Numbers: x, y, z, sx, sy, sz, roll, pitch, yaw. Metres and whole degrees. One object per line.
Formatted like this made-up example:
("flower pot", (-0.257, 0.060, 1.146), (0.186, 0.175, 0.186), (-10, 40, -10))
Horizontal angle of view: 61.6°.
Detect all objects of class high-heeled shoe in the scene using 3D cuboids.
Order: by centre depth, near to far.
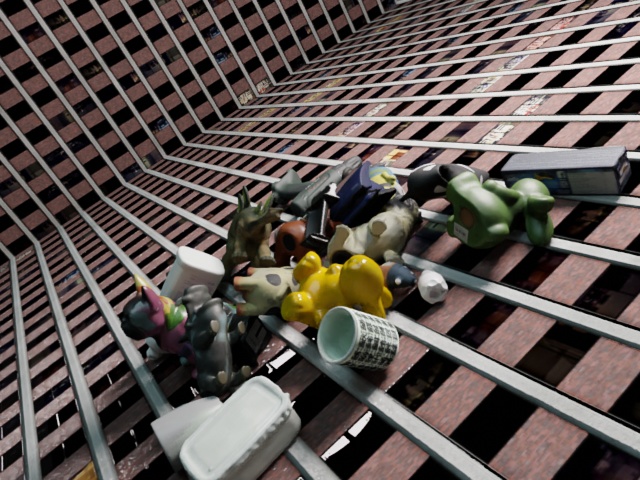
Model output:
("high-heeled shoe", (0.253, -0.118, 0.987), (0.249, 0.086, 0.145), (-19, -9, -27))

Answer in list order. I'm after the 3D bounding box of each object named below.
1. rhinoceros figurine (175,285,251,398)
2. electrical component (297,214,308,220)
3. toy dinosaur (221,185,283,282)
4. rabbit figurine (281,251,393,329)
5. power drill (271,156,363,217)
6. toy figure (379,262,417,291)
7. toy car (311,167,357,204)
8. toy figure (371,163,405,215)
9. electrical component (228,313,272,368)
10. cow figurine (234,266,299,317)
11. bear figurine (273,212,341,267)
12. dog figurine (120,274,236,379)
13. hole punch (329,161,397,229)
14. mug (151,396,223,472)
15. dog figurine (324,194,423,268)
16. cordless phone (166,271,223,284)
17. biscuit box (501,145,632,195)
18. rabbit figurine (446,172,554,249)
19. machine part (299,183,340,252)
("rhinoceros figurine", (-0.183, 0.165, 0.898), (0.112, 0.190, 0.073), (-26, -16, 39))
("electrical component", (-0.027, -0.024, 1.244), (0.078, 0.045, 0.102), (-32, 26, -8))
("toy dinosaur", (-0.159, -0.001, 1.183), (0.471, 0.105, 0.198), (143, 139, -62))
("rabbit figurine", (0.041, 0.087, 0.852), (0.173, 0.162, 0.122), (-40, 18, 47))
("power drill", (-0.018, -0.146, 1.429), (0.208, 0.085, 0.232), (14, 52, 45))
("toy figure", (0.095, 0.069, 0.935), (0.155, 0.057, 0.064), (-14, 11, 33))
("toy car", (0.060, -0.110, 1.287), (0.089, 0.053, 0.202), (20, 47, 27))
("toy figure", (0.136, -0.108, 1.194), (0.089, 0.082, 0.180), (-36, 29, 11))
("electrical component", (-0.127, 0.166, 0.978), (0.048, 0.074, 0.119), (-14, 27, 30))
("cow figurine", (-0.072, 0.084, 0.979), (0.127, 0.085, 0.195), (1, 6, 9))
("bear figurine", (-0.002, -0.007, 1.137), (0.120, 0.131, 0.196), (19, 29, 35))
("dog figurine", (-0.251, 0.139, 0.987), (0.191, 0.219, 0.109), (-38, 31, -14))
("hole punch", (0.073, -0.087, 1.066), (0.142, 0.092, 0.116), (-44, -10, 35))
("mug", (-0.198, 0.288, 0.834), (0.107, 0.080, 0.110), (-25, 17, -21))
("dog figurine", (0.104, -0.009, 1.047), (0.172, 0.121, 0.190), (-9, 19, 24))
("cordless phone", (-0.286, 0.138, 1.203), (0.147, 0.088, 0.184), (-23, 38, 11))
("biscuit box", (0.424, -0.118, 0.939), (0.203, 0.059, 0.063), (6, 45, 49))
("rabbit figurine", (0.317, -0.059, 0.890), (0.170, 0.121, 0.159), (-21, 27, -18))
("machine part", (-0.001, -0.044, 1.037), (0.084, 0.039, 0.139), (-27, 40, 42))
